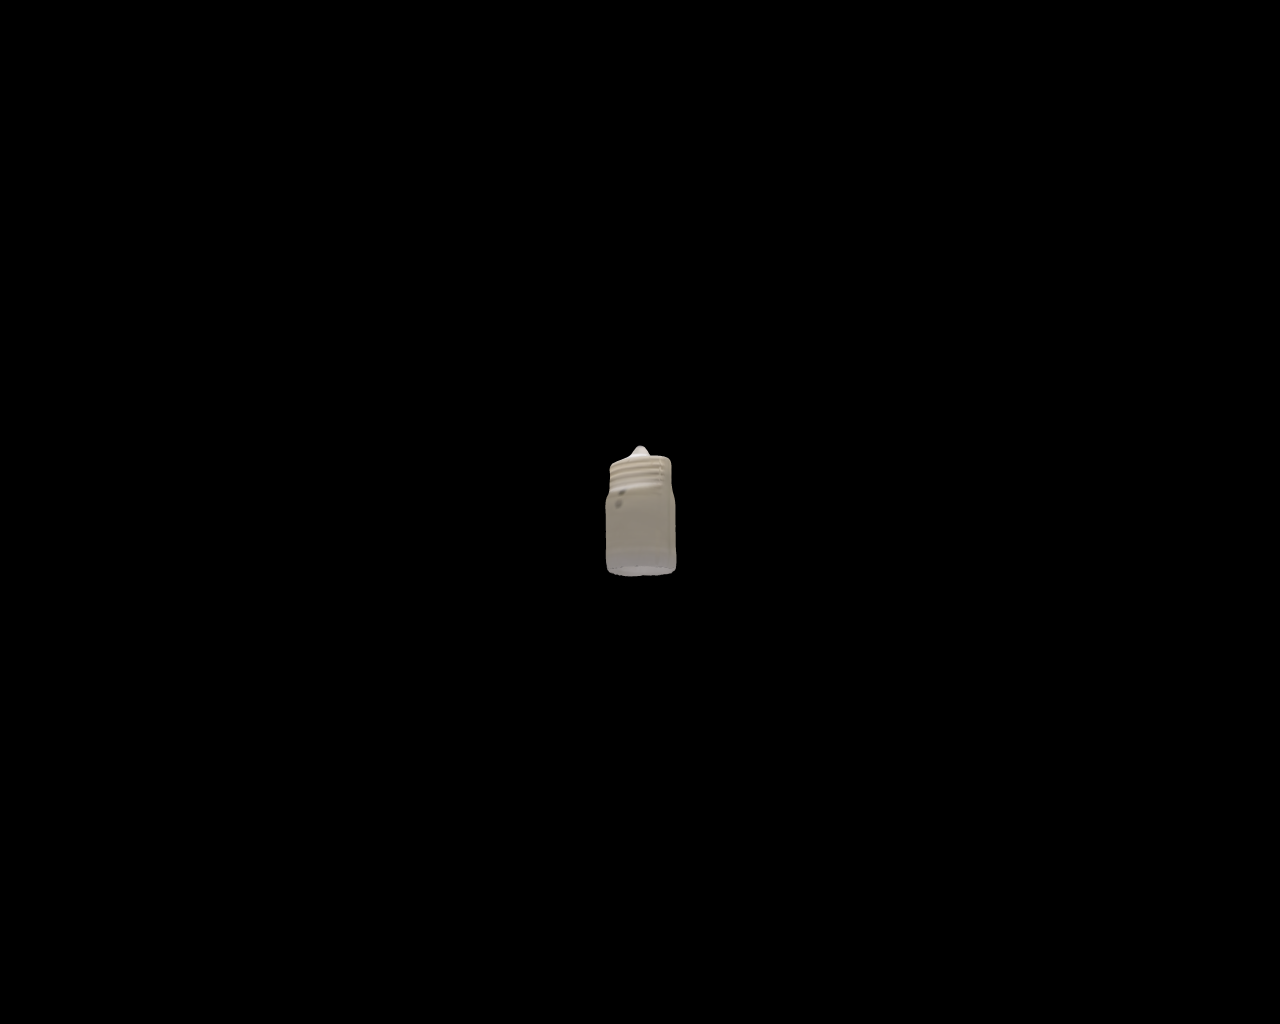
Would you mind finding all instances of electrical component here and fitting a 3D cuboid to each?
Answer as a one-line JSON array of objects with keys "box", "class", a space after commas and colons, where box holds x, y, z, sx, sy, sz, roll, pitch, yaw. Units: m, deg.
[{"box": [0.001, -0.003, 0.650, 0.043, 0.081, 0.043, 0, -11, 0], "class": "electrical component"}]
